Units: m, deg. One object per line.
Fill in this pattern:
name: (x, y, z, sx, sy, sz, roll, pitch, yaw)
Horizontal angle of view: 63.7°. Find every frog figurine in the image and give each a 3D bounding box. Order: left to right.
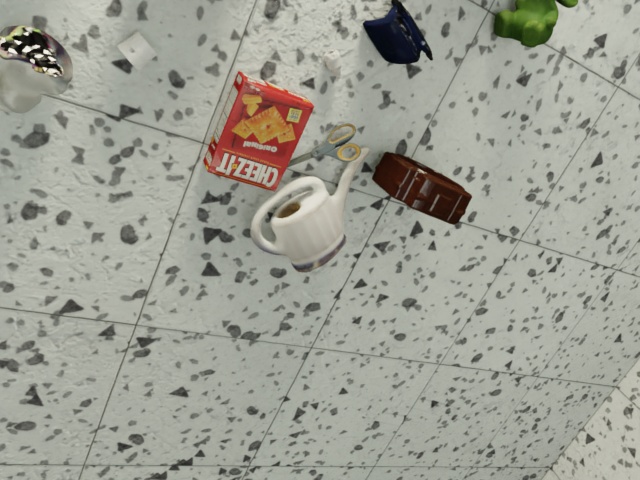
frog figurine: (-0.515, -0.290, 0.905, 0.137, 0.125, 0.157, 5, 154, -33)

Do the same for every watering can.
watering can: (0.004, -0.062, 1.229, 0.349, 0.105, 0.220, -32, 123, -11)
